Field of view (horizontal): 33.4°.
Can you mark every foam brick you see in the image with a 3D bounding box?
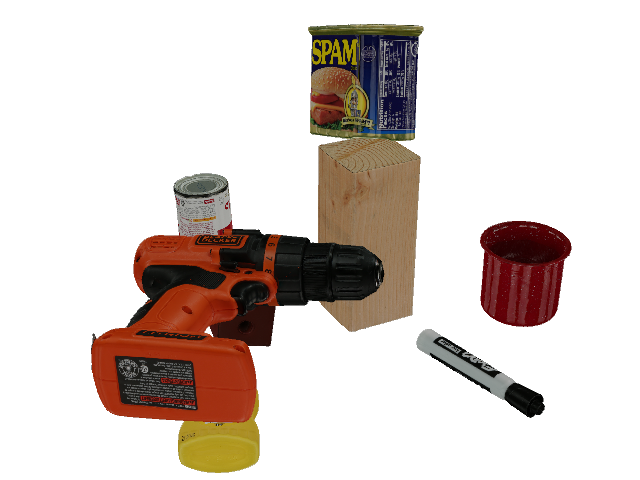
[{"bbox_3d":[-0.070,0.052,0.984,0.053,0.078,0.051,4,14,-14],"label":"foam brick"}]

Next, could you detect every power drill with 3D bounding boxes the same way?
[{"bbox_3d":[-0.058,0.050,0.718,0.184,0.057,0.187,0,23,12],"label":"power drill"}]

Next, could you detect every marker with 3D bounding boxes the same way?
[{"bbox_3d":[0.120,0.100,0.804,0.020,0.020,0.121,0,21,-41],"label":"marker"}]

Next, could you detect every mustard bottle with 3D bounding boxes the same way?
[{"bbox_3d":[-0.125,0.209,1.331,0.096,0.058,0.191,-2,26,-3],"label":"mustard bottle"}]

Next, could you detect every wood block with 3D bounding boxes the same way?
[{"bbox_3d":[0.054,-0.009,1.258,0.090,0.206,0.090,-13,30,-24],"label":"wood block"}]

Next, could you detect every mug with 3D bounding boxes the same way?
[{"bbox_3d":[0.209,0.031,1.128,0.093,0.081,0.117,-5,30,-8],"label":"mug"}]

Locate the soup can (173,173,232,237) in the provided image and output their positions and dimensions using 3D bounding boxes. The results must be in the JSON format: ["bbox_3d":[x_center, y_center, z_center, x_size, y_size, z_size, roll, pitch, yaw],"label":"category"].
[{"bbox_3d":[-0.141,-0.023,1.297,0.068,0.102,0.068,-2,27,1],"label":"soup can"}]

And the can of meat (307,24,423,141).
[{"bbox_3d":[0.032,-0.121,0.813,0.057,0.084,0.102,-4,11,-29],"label":"can of meat"}]
